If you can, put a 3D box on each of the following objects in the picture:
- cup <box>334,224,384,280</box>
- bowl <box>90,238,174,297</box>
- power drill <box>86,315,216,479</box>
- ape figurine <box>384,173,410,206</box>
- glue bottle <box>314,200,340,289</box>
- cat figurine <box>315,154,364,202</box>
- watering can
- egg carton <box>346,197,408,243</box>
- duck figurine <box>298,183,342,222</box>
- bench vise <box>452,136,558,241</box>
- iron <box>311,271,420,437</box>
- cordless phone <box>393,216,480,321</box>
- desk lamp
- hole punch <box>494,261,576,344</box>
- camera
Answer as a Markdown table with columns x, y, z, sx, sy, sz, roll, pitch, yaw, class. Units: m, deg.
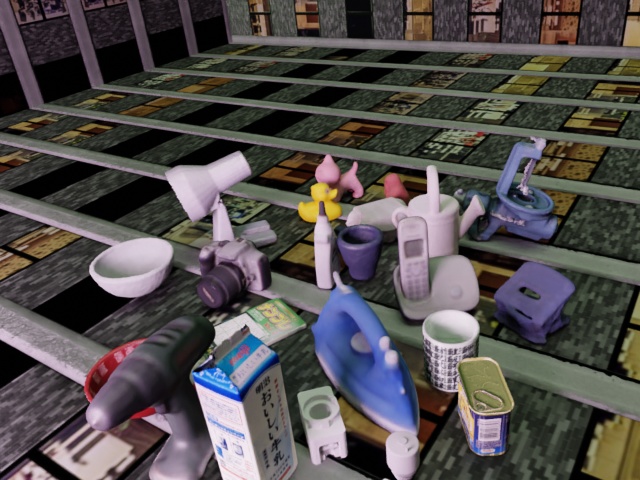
| x | y | z | sx | sy | sz | roll | pitch | yaw | class |
| --- | --- | --- | --- | --- | --- | --- | --- | --- | --- |
| 0.072 | 0.025 | 1.130 | 0.092 | 0.095 | 0.117 | -27 | 36 | -32 | cup |
| -0.372 | 0.067 | 1.162 | 0.167 | 0.075 | 0.167 | -5 | 30 | 3 | bowl |
| -0.195 | 0.213 | 0.736 | 0.075 | 0.209 | 0.230 | 3 | 31 | 16 | power drill |
| 0.174 | -0.115 | 1.359 | 0.076 | 0.092 | 0.078 | 8 | 33 | 24 | ape figurine |
| 0.010 | 0.004 | 1.099 | 0.037 | 0.173 | 0.078 | 1 | 31 | 14 | glue bottle |
| 0.042 | -0.159 | 1.435 | 0.128 | 0.118 | 0.067 | -16 | 31 | -17 | cat figurine |
| 0.235 | -0.057 | 1.142 | 0.173 | 0.194 | 0.100 | -11 | 30 | -9 | watering can |
| 0.138 | -0.040 | 1.257 | 0.150 | 0.069 | 0.107 | -17 | 31 | -18 | egg carton |
| -0.002 | -0.094 | 1.362 | 0.104 | 0.086 | 0.077 | -7 | 30 | -1 | duck figurine |
| 0.379 | -0.098 | 1.160 | 0.207 | 0.220 | 0.121 | -5 | 30 | 2 | bench vise |
| 0.074 | 0.158 | 0.849 | 0.119 | 0.142 | 0.257 | -17 | 31 | -18 | iron |
| 0.198 | 0.041 | 0.986 | 0.147 | 0.185 | 0.094 | -10 | 30 | -7 | cordless phone |
| -0.215 | -0.080 | 1.249 | 0.203 | 0.214 | 0.117 | -16 | 31 | -16 | desk lamp |
| 0.353 | 0.101 | 0.948 | 0.101 | 0.091 | 0.108 | -22 | 33 | -25 | hole punch |
| -0.187 | 0.060 | 1.112 | 0.142 | 0.101 | 0.137 | 12 | 34 | 29 | camera |
